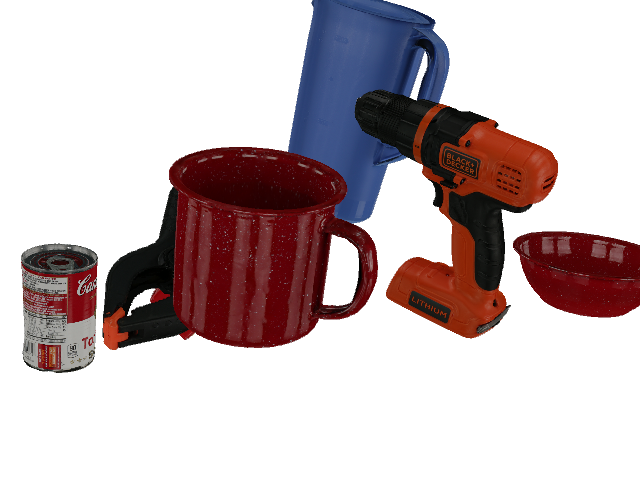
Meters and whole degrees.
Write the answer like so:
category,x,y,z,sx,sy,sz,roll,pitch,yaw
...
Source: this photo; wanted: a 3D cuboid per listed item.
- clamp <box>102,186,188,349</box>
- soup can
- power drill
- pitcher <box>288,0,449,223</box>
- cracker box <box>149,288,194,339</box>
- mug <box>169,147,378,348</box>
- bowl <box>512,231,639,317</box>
category,x,y,z,sx,sy,sz,roll,pitch,yaw
clamp,-0.111,0.016,0.808,0.120,0.039,0.171,31,44,29
soup can,-0.240,0.062,0.981,0.068,0.102,0.068,5,19,-2
power drill,0.100,-0.023,0.895,0.185,0.188,0.057,27,42,32
pitcher,0.041,-0.142,1.172,0.145,0.243,0.149,11,20,-9
cracker box,-0.084,0.001,1.236,0.214,0.072,0.164,-42,3,26
mug,-0.025,0.007,0.564,0.117,0.081,0.093,15,25,18
bowl,0.276,0.038,1.099,0.162,0.055,0.162,5,17,-2
